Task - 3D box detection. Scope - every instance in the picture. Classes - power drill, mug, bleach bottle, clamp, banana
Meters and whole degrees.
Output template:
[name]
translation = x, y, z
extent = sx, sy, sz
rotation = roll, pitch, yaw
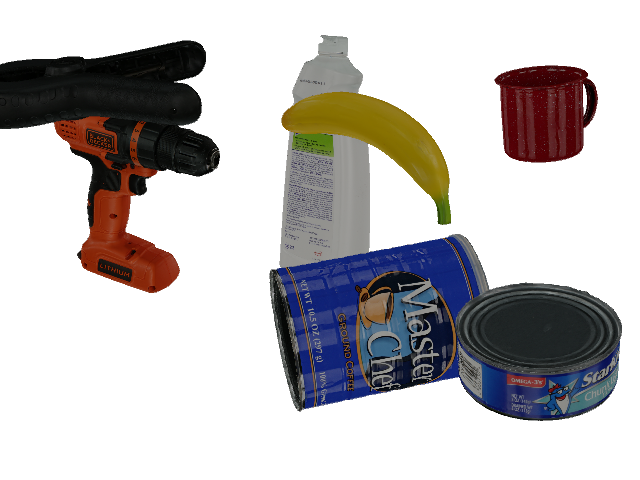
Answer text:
[power drill]
translation = -0.183, -0.043, 1.080
extent = 0.185, 0.188, 0.057
rotation = 18, 32, 24
[mug]
translation = 0.238, -0.133, 1.103
extent = 0.117, 0.081, 0.093
rotation = -18, 23, -27
[bleach bottle]
translation = 0.012, -0.086, 1.120
extent = 0.103, 0.251, 0.067
rotation = 13, 16, 34
[clamp]
translation = -0.151, -0.100, 0.680
extent = 0.171, 0.039, 0.120
rotation = 1, 20, 5
[banana]
translation = 0.041, -0.087, 0.903
extent = 0.198, 0.070, 0.037
rotation = 36, 23, 34

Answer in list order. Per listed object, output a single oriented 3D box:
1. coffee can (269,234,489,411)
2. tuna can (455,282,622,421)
[coffee can]
translation = 0.042, 0.058, 0.763
extent = 0.140, 0.103, 0.103
rotation = -11, 1, -8
[tuna can]
translation = 0.115, 0.058, 0.567
extent = 0.086, 0.034, 0.086
rotation = -4, 27, 2
